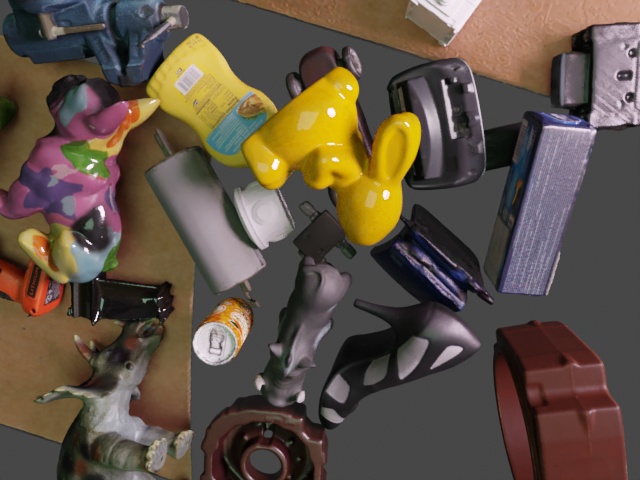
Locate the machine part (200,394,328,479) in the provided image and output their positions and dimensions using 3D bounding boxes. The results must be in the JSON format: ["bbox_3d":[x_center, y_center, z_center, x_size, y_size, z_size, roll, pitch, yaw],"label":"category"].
[{"bbox_3d":[-0.072,0.290,0.712,0.179,0.056,0.179,1,99,5],"label":"machine part"}]

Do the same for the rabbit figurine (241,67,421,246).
[{"bbox_3d":[0.031,-0.080,0.563,0.162,0.122,0.173,-31,95,19],"label":"rabbit figurine"}]

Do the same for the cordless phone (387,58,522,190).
[{"bbox_3d":[0.180,-0.140,0.619,0.184,0.089,0.146,-12,98,-5],"label":"cordless phone"}]

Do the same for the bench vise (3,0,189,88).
[{"bbox_3d":[-0.262,-0.290,0.586,0.224,0.129,0.240,4,119,22],"label":"bench vise"}]

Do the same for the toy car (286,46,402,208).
[{"bbox_3d":[0.031,-0.127,0.635,0.089,0.053,0.202,-20,99,23],"label":"toy car"}]

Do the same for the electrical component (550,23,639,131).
[{"bbox_3d":[0.330,-0.180,0.602,0.134,0.058,0.114,-3,97,4],"label":"electrical component"}]

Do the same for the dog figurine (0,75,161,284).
[{"bbox_3d":[-0.260,-0.075,0.617,0.219,0.108,0.191,-35,95,21],"label":"dog figurine"}]

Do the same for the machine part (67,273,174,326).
[{"bbox_3d":[-0.261,0.073,0.698,0.139,0.039,0.084,8,94,4],"label":"machine part"}]

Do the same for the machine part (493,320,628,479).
[{"bbox_3d":[0.256,0.205,0.598,0.087,0.201,0.201,-7,99,8],"label":"machine part"}]

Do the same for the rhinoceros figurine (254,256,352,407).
[{"bbox_3d":[-0.020,0.113,0.648,0.073,0.112,0.190,21,108,-3],"label":"rhinoceros figurine"}]

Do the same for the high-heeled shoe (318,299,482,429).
[{"bbox_3d":[0.085,0.164,0.638,0.145,0.086,0.248,21,127,11],"label":"high-heeled shoe"}]

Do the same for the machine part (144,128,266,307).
[{"bbox_3d":[-0.138,-0.023,0.653,0.079,0.079,0.243,-28,97,8],"label":"machine part"}]

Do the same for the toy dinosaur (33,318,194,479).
[{"bbox_3d":[-0.279,0.306,0.704,0.192,0.131,0.404,17,105,14],"label":"toy dinosaur"}]

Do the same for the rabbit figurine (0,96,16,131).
[{"bbox_3d":[-0.453,-0.147,0.639,0.159,0.121,0.170,-24,82,-14],"label":"rabbit figurine"}]

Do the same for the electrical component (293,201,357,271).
[{"bbox_3d":[-0.001,-0.002,0.674,0.063,0.021,0.094,-42,95,10],"label":"electrical component"}]

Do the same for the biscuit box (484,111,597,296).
[{"bbox_3d":[0.242,-0.038,0.603,0.063,0.059,0.202,5,116,-4],"label":"biscuit box"}]

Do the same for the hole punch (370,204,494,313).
[{"bbox_3d":[0.121,0.031,0.628,0.142,0.116,0.092,45,108,-3],"label":"hole punch"}]
